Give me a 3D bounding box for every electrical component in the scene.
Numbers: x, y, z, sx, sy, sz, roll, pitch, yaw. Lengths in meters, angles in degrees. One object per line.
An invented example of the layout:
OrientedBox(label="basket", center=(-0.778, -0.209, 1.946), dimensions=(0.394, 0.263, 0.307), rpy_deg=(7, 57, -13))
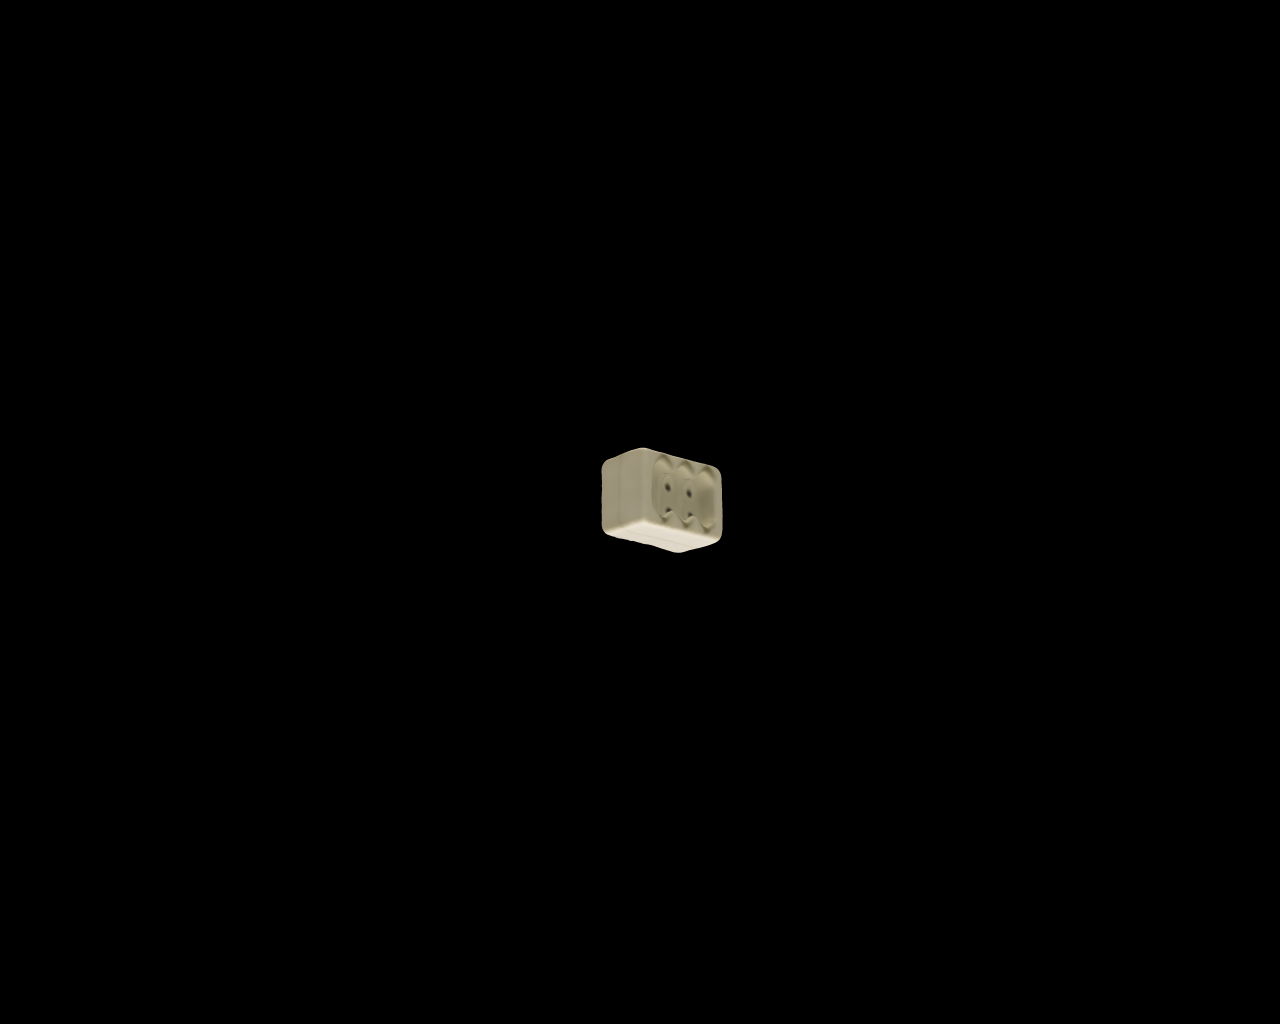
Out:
OrientedBox(label="electrical component", center=(0.001, -0.003, 0.650), dimensions=(0.066, 0.047, 0.076), rpy_deg=(14, -21, -40))
